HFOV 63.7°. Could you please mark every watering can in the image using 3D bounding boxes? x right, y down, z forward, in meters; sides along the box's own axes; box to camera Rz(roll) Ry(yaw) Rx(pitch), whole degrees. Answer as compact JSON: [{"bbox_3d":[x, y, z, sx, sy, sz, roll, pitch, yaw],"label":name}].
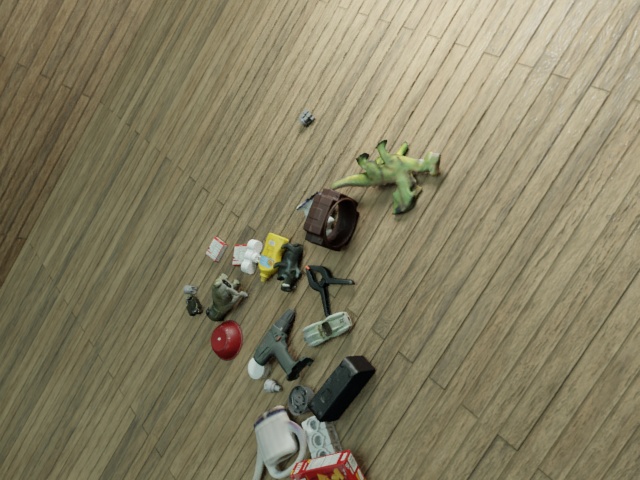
[{"bbox_3d":[-0.175,0.723,1.798,0.342,0.103,0.229,-43,55,28],"label":"watering can"}]

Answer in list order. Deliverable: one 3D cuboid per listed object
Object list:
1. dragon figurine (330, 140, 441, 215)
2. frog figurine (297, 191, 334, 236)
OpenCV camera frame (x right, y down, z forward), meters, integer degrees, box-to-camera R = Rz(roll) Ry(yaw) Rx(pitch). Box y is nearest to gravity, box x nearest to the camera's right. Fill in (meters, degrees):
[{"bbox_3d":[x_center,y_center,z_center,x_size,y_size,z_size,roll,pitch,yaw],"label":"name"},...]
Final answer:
[{"bbox_3d":[0.238,-0.202,1.796,0.406,0.122,0.246,-34,67,24],"label":"dragon figurine"},{"bbox_3d":[0.006,-0.098,1.941,0.136,0.124,0.159,-37,94,12],"label":"frog figurine"}]
